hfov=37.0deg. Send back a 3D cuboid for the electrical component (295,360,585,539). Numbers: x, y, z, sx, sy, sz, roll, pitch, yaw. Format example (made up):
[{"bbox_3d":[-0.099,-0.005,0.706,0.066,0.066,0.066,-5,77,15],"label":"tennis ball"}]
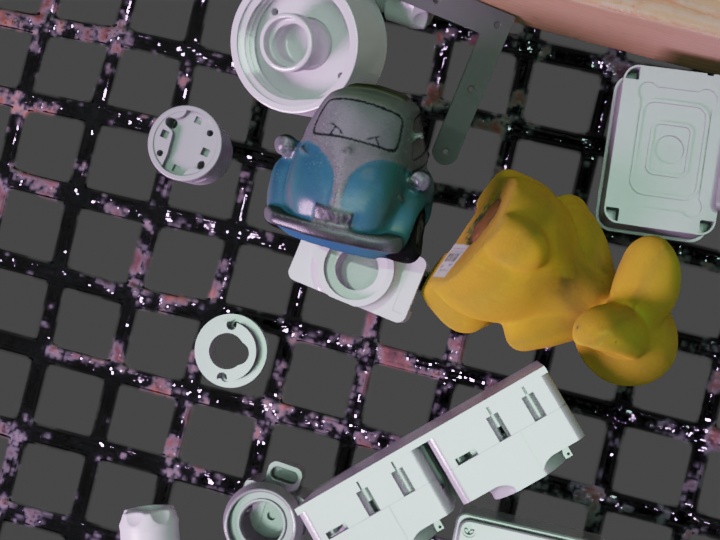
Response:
[{"bbox_3d":[0.058,0.136,0.739,0.186,0.105,0.060,-31,84,4],"label":"electrical component"}]

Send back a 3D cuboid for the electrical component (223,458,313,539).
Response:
[{"bbox_3d":[-0.066,0.179,0.776,0.058,0.057,0.078,18,89,7],"label":"electrical component"}]

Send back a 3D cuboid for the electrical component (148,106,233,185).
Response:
[{"bbox_3d":[-0.124,-0.091,0.801,0.055,0.047,0.055,0,87,7],"label":"electrical component"}]

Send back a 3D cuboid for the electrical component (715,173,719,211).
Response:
[{"bbox_3d":[0.290,-0.076,0.726,0.048,0.100,0.099,7,87,49],"label":"electrical component"}]

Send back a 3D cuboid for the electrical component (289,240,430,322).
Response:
[{"bbox_3d":[0.000,0.000,0.778,0.089,0.056,0.050,22,90,7],"label":"electrical component"}]

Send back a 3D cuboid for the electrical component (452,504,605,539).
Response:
[{"bbox_3d":[0.112,0.230,0.752,0.109,0.056,0.108,11,88,7],"label":"electrical component"}]

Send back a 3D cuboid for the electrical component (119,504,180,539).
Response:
[{"bbox_3d":[-0.154,0.206,0.792,0.043,0.043,0.062,-5,88,7],"label":"electrical component"}]

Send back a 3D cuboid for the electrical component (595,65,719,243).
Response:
[{"bbox_3d":[0.213,-0.080,0.756,0.078,0.057,0.113,9,88,7],"label":"electrical component"}]

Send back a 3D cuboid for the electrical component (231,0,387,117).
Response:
[{"bbox_3d":[-0.041,-0.163,0.773,0.108,0.060,0.108,4,101,20],"label":"electrical component"}]

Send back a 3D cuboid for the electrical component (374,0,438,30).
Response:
[{"bbox_3d":[0.026,-0.205,0.791,0.062,0.043,0.043,20,90,9],"label":"electrical component"}]
